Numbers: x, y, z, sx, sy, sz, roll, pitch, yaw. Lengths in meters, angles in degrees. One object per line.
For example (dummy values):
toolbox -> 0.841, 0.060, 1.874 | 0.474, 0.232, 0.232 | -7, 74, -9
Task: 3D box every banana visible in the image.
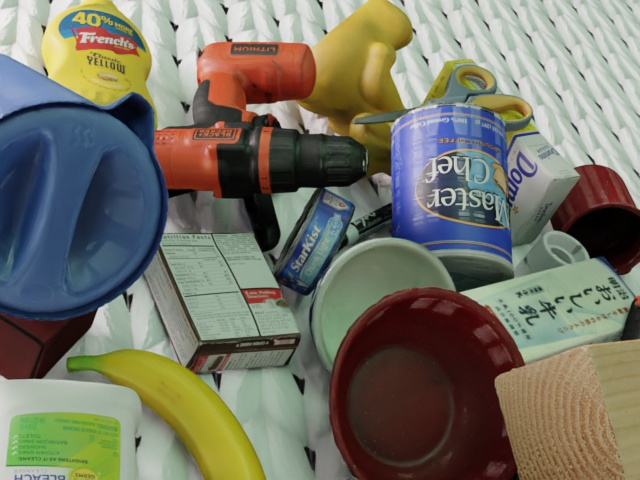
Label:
banana -> -0.083, 0.135, 0.701 | 0.069, 0.037, 0.198 | -36, 66, -25

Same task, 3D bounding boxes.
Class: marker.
marker -> 0.038, -0.011, 0.950 | 0.020, 0.020, 0.120 | 44, 41, 18

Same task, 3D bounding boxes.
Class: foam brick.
foam brick -> -0.188, 0.051, 0.712 | 0.051, 0.053, 0.078 | 32, 38, 4

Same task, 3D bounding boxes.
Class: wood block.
wood block -> 0.236, 0.119, 0.754 | 0.205, 0.091, 0.090 | -2, 72, -36

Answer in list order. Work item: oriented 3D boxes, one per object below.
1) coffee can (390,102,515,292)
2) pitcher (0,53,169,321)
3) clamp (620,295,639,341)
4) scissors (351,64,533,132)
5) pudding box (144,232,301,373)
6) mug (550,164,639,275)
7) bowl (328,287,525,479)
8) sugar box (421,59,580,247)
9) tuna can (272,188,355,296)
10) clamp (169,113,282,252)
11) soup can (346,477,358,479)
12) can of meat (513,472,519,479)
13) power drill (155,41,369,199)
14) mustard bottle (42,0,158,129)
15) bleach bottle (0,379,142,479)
coffee can -> 0.111, -0.032, 0.912 | 0.102, 0.103, 0.140 | 11, 66, -22
pitcher -> -0.209, -0.044, 0.698 | 0.149, 0.145, 0.243 | -10, 23, -26
clamp -> 0.277, 0.145, 0.858 | 0.164, 0.036, 0.210 | -3, 74, -32
scissors -> 0.106, -0.133, 0.991 | 0.201, 0.016, 0.096 | 1, 46, -25
pudding box -> -0.075, 0.044, 0.802 | 0.089, 0.039, 0.113 | -1, 45, -33
mug -> 0.277, -0.014, 1.056 | 0.117, 0.093, 0.081 | 46, 23, -30
bowl -> 0.070, 0.117, 0.764 | 0.161, 0.055, 0.162 | 5, 78, -22
sugar box -> 0.168, -0.088, 1.057 | 0.048, 0.093, 0.176 | -10, 52, -37
tuna can -> -0.006, 0.001, 0.855 | 0.033, 0.086, 0.086 | 28, 38, -5
clamp -> -0.062, -0.054, 0.919 | 0.120, 0.039, 0.171 | 33, 42, 6
soup can -> 0.056, 0.201, 0.684 | 0.102, 0.069, 0.068 | 22, 39, -11
can of meat -> 0.171, 0.216, 0.748 | 0.102, 0.058, 0.083 | 26, 40, -4
power drill -> -0.048, -0.102, 0.883 | 0.184, 0.057, 0.187 | 2, 34, 5
mustard bottle -> -0.194, -0.155, 0.934 | 0.096, 0.058, 0.191 | 12, 41, -23
bleach bottle -> -0.140, 0.195, 0.573 | 0.102, 0.068, 0.251 | 8, 45, -23
